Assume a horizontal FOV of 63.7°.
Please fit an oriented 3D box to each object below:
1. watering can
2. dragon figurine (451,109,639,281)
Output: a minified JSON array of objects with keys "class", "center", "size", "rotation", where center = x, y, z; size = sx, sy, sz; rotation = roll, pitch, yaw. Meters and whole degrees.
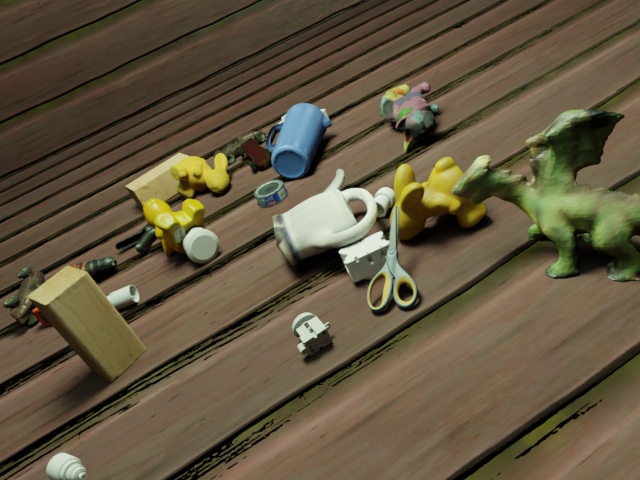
[{"class":"watering can","center":[0.003,-0.056,1.117],"size":[0.224,0.102,0.353],"rotation":[-25,25,1]},{"class":"dragon figurine","center":[0.401,-0.073,0.752],"size":[0.409,0.238,0.125],"rotation":[-3,31,34]}]
